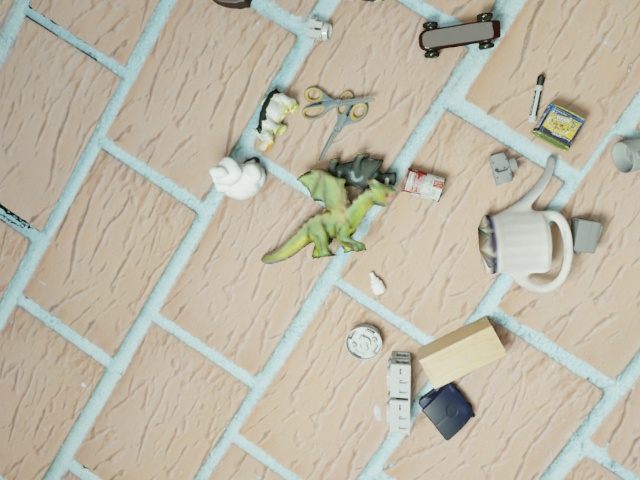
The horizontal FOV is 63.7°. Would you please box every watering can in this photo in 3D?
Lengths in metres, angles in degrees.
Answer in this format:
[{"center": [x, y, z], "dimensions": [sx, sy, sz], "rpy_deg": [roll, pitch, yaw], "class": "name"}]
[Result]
[{"center": [0.516, -0.037, 1.311], "dimensions": [0.224, 0.103, 0.350], "rpy_deg": [-4, 81, 10], "class": "watering can"}]

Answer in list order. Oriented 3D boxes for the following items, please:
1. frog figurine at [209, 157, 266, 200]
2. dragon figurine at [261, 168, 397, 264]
[{"center": [-0.222, -0.165, 1.385], "dimensions": [0.137, 0.160, 0.122], "rpy_deg": [-10, 96, 10], "class": "frog figurine"}, {"center": [0.004, -0.069, 1.374], "dimensions": [0.409, 0.123, 0.242], "rpy_deg": [-8, 92, 18], "class": "dragon figurine"}]
